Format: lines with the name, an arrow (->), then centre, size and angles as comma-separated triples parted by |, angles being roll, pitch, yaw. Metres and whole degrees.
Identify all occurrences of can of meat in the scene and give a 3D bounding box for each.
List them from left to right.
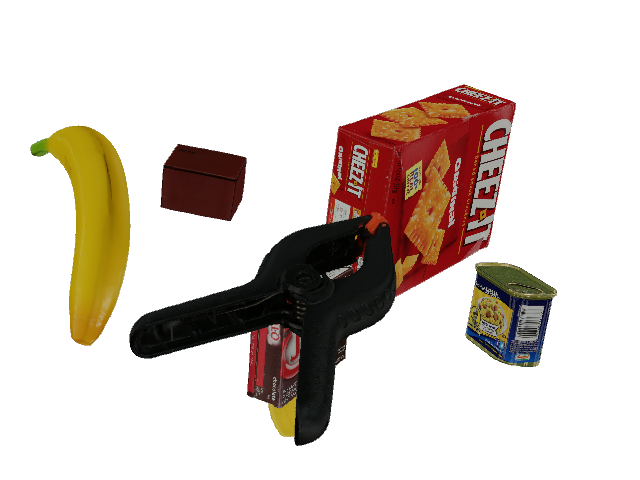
can of meat -> 0.202, 0.079, 1.148 | 0.057, 0.084, 0.102 | 2, 17, -23

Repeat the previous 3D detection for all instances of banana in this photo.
banana -> -0.160, -0.020, 0.741 | 0.037, 0.198, 0.070 | 18, -54, -37

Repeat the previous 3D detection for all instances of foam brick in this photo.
foam brick -> -0.120, -0.060, 1.106 | 0.078, 0.051, 0.053 | 12, 32, 5

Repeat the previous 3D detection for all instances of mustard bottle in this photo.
mustard bottle -> -0.030, 0.114, 1.123 | 0.058, 0.096, 0.191 | -2, 26, -4

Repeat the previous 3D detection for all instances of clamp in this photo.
clamp -> -0.005, 0.042, 0.585 | 0.120, 0.039, 0.171 | 36, 51, 27

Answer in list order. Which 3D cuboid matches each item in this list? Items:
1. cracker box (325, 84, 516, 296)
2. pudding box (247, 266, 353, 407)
cracker box -> 0.095, -0.045, 1.012 | 0.072, 0.164, 0.213 | 25, 31, 32
pudding box -> -0.016, 0.075, 0.894 | 0.039, 0.090, 0.113 | 16, 25, 24
